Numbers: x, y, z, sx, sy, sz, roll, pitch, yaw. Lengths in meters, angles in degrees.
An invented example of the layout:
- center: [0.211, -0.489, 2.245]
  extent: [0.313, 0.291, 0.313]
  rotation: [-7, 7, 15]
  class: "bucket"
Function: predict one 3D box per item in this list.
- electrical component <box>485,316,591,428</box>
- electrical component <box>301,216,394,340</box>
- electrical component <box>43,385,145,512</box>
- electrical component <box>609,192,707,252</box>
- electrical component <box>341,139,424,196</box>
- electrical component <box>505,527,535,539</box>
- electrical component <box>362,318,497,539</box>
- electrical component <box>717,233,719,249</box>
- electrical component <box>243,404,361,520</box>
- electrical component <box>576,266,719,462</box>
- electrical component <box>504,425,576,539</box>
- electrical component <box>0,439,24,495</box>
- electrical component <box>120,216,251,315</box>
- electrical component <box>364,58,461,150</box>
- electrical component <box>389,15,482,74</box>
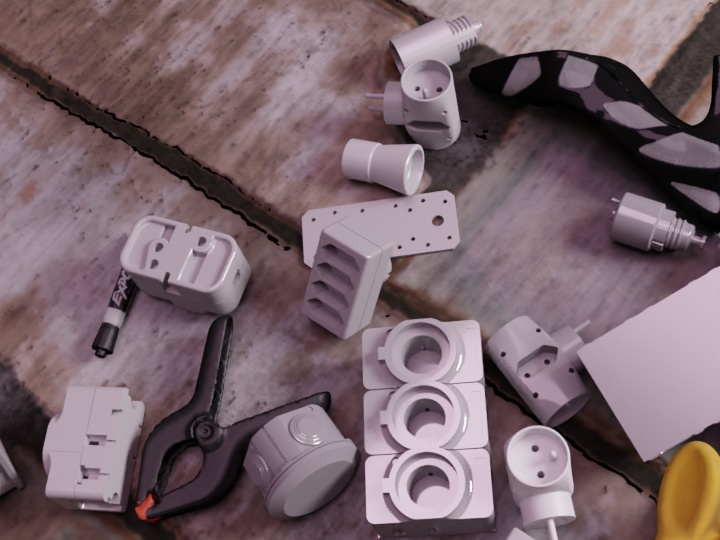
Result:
- center: [0.150, 0.068, 0.821]
  extent: [0.079, 0.043, 0.077]
  rotation: [-33, 63, -7]
  class: "electrical component"
- center: [0.000, 0.000, 0.869]
  extent: [0.047, 0.083, 0.076]
  rotation: [32, 36, 22]
  class: "electrical component"
- center: [-0.212, 0.140, 0.848]
  extent: [0.056, 0.050, 0.089]
  rotation: [1, 65, 11]
  class: "electrical component"
- center: [0.236, -0.034, 0.855]
  extent: [0.078, 0.040, 0.040]
  rotation: [21, 70, 19]
  class: "electrical component"
- center: [0.017, -0.091, 0.924]
  extent: [0.065, 0.044, 0.044]
  rotation: [13, 68, 21]
  class: "electrical component"
- center: [0.115, 0.232, 0.746]
  extent: [0.066, 0.047, 0.076]
  rotation: [30, 73, 22]
  class: "electrical component"
- center: [0.051, 0.118, 0.804]
  extent: [0.089, 0.061, 0.150]
  rotation: [-5, 64, 8]
  class: "electrical component"
- center: [0.337, 0.002, 0.800]
  extent: [0.079, 0.063, 0.121]
  rotation: [-10, 54, -41]
  class: "electrical component"
- center: [-0.044, 0.143, 0.800]
  extent: [0.080, 0.080, 0.051]
  rotation: [-35, 58, -7]
  class: "electrical component"
- center: [0.242, 0.058, 0.753]
  extent: [0.150, 0.062, 0.089]
  rotation: [-32, 75, 11]
  class: "electrical component"
- center: [0.130, 0.159, 0.761]
  extent: [0.043, 0.077, 0.079]
  rotation: [-11, 64, 4]
  class: "electrical component"
- center: [-0.314, 0.132, 0.845]
  extent: [0.048, 0.099, 0.099]
  rotation: [-29, 62, -18]
  class: "electrical component"
- center: [-0.144, -0.002, 0.899]
  extent: [0.095, 0.059, 0.053]
  rotation: [15, 68, 17]
  class: "electrical component"
- center: [0.044, -0.142, 0.922]
  extent: [0.079, 0.077, 0.043]
  rotation: [5, 66, 13]
  class: "electrical component"
- center: [0.072, -0.203, 0.966]
  extent: [0.081, 0.043, 0.043]
  rotation: [-25, 63, -2]
  class: "electrical component"
